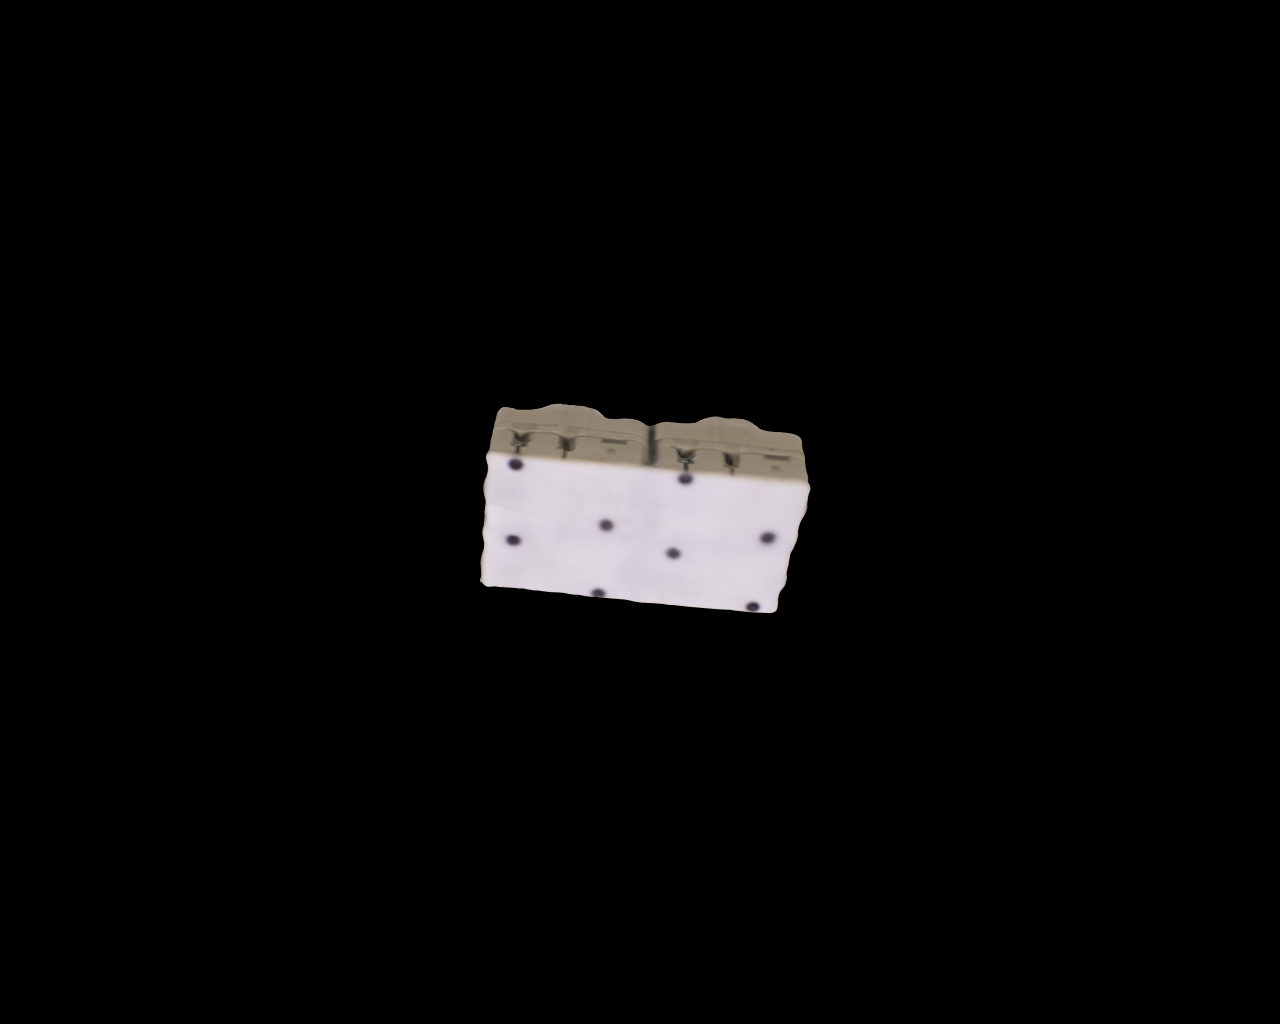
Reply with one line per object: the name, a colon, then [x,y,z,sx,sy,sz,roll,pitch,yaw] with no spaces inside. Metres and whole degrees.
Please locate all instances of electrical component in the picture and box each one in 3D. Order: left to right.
electrical component: [0.001,-0.003,0.650,0.186,0.105,0.060,5,37,-4]
